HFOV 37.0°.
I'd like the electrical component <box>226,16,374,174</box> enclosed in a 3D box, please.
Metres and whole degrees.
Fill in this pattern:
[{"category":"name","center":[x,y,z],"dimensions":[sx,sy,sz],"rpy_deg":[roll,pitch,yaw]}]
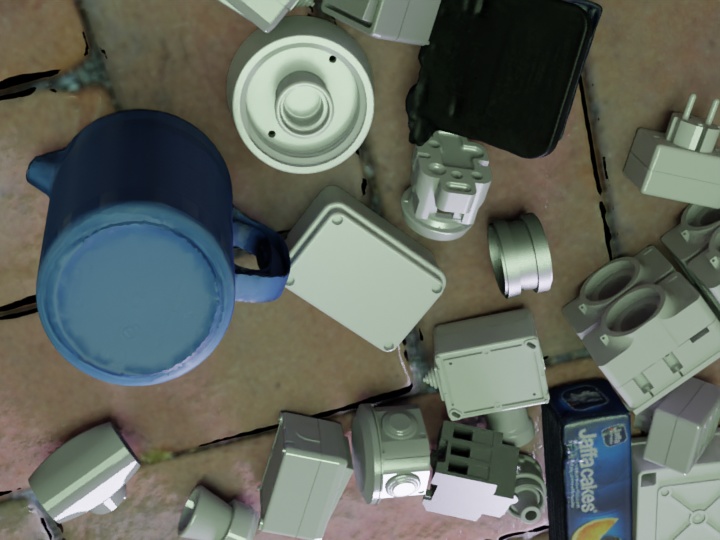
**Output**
[{"category":"electrical component","center":[-0.041,-0.120,0.760],"dimensions":[0.108,0.060,0.108],"rpy_deg":[-2,113,-5]}]

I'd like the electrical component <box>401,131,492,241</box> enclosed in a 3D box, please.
[{"category":"electrical component","center":[0.062,-0.059,0.793],"dimensions":[0.058,0.078,0.057],"rpy_deg":[6,133,-9]}]

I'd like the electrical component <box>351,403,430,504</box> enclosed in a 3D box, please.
[{"category":"electrical component","center":[0.024,0.147,0.871],"dimensions":[0.051,0.080,0.080],"rpy_deg":[-3,113,-11]}]

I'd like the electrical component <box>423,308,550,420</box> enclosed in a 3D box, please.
[{"category":"electrical component","center":[0.098,0.074,0.861],"dimensions":[0.096,0.061,0.061],"rpy_deg":[-12,114,7]}]

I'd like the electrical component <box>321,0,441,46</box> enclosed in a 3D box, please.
[{"category":"electrical component","center":[0.020,-0.206,0.718],"dimensions":[0.061,0.062,0.096],"rpy_deg":[-2,118,-42]}]

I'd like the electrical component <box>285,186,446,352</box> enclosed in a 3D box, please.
[{"category":"electrical component","center":[0.000,0.000,0.817],"dimensions":[0.113,0.057,0.078],"rpy_deg":[34,105,-18]}]

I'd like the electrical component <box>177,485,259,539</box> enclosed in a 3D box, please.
[{"category":"electrical component","center":[-0.119,0.211,0.901],"dimensions":[0.055,0.045,0.045],"rpy_deg":[26,108,-16]}]

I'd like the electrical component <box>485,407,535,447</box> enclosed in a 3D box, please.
[{"category":"electrical component","center":[0.121,0.119,0.891],"dimensions":[0.040,0.040,0.046],"rpy_deg":[-16,108,1]}]

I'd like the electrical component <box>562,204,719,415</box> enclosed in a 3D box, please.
[{"category":"electrical component","center":[0.255,0.012,0.823],"dimensions":[0.186,0.105,0.060],"rpy_deg":[-37,112,9]}]

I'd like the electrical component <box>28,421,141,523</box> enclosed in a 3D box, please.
[{"category":"electrical component","center":[-0.215,0.172,0.871],"dimensions":[0.077,0.043,0.079],"rpy_deg":[-35,140,-11]}]

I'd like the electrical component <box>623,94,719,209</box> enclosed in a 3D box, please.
[{"category":"electrical component","center":[0.247,-0.094,0.809],"dimensions":[0.066,0.047,0.076],"rpy_deg":[10,113,-10]}]

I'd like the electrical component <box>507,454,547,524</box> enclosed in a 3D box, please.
[{"category":"electrical component","center":[0.137,0.189,0.910],"dimensions":[0.048,0.062,0.048],"rpy_deg":[-2,113,-5]}]

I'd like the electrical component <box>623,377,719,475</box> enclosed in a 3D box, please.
[{"category":"electrical component","center":[0.252,0.120,0.892],"dimensions":[0.076,0.083,0.047],"rpy_deg":[20,115,27]}]

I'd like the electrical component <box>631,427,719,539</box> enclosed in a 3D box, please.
[{"category":"electrical component","center":[0.283,0.198,0.932],"dimensions":[0.109,0.056,0.108],"rpy_deg":[-6,113,-4]}]

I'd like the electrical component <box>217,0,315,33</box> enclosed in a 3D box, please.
[{"category":"electrical component","center":[-0.074,-0.201,0.721],"dimensions":[0.096,0.061,0.061],"rpy_deg":[37,104,-19]}]

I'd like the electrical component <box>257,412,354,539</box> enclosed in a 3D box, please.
[{"category":"electrical component","center":[-0.047,0.175,0.884],"dimensions":[0.061,0.061,0.096],"rpy_deg":[13,111,-11]}]
